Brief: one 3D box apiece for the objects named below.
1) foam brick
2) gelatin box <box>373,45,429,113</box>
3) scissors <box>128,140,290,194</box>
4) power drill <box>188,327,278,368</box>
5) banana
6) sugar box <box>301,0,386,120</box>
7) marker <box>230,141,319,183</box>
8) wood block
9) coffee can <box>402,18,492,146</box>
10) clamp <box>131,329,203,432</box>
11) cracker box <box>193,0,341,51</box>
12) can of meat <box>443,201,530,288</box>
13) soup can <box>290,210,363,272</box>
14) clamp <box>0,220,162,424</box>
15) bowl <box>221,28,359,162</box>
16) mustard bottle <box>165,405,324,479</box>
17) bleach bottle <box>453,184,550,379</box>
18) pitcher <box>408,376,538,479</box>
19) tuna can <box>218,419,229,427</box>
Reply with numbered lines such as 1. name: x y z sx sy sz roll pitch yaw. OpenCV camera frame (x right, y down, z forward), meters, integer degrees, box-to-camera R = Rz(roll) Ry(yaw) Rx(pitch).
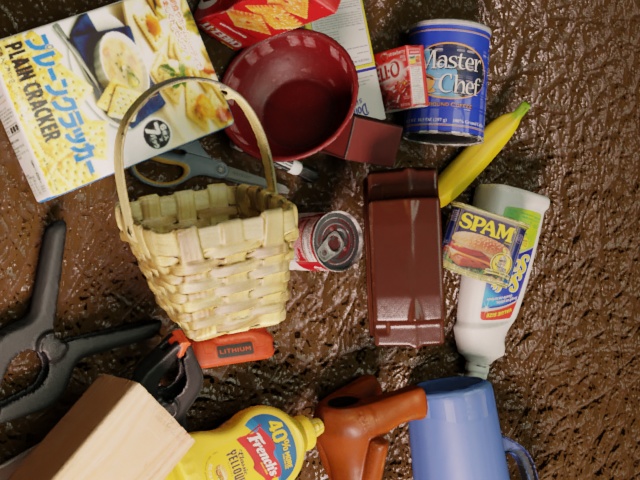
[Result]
1. foam brick: 0.048 -0.118 1.233 0.078 0.053 0.051 7 101 -40
2. gelatin box: 0.091 -0.193 1.288 0.030 0.089 0.073 -8 94 -31
3. scissors: -0.120 -0.098 1.188 0.201 0.016 0.096 -3 91 -34
4. power drill: -0.121 0.042 1.163 0.184 0.057 0.188 -4 94 -26
5. banana: 0.193 -0.103 1.373 0.037 0.069 0.197 39 77 15
6. sugar box: 0.016 -0.219 1.264 0.093 0.048 0.176 -17 103 -33
7. marker: -0.050 -0.094 1.234 0.121 0.020 0.020 23 78 -32
8. wood block: -0.228 0.234 0.999 0.206 0.091 0.090 -50 115 -23
9. coffee can: 0.157 -0.193 1.323 0.102 0.103 0.140 6 87 -34
10. clamp: -0.176 0.176 1.112 0.120 0.039 0.171 -7 116 -36
11. cracker box: -0.038 -0.302 1.124 0.072 0.214 0.164 28 74 -30
12. can of meat: 0.200 0.006 1.334 0.102 0.057 0.084 18 89 3
13. soup can: -0.008 0.001 1.212 0.068 0.102 0.068 0 89 -34
14. clamp: -0.277 0.094 1.070 0.209 0.036 0.164 -44 113 -25
15. bowl: -0.030 -0.153 1.194 0.055 0.162 0.162 53 55 -67
16. mustard bottle: -0.074 0.232 1.149 0.191 0.058 0.096 -17 88 -36
17. bleach bottle: 0.232 0.058 1.400 0.102 0.068 0.251 13 85 -31
18. pitcher: 0.186 0.296 1.331 0.149 0.145 0.243 -11 94 -63
19. tuna can: -0.085 0.242 1.202 0.085 0.034 0.086 0 90 -34
